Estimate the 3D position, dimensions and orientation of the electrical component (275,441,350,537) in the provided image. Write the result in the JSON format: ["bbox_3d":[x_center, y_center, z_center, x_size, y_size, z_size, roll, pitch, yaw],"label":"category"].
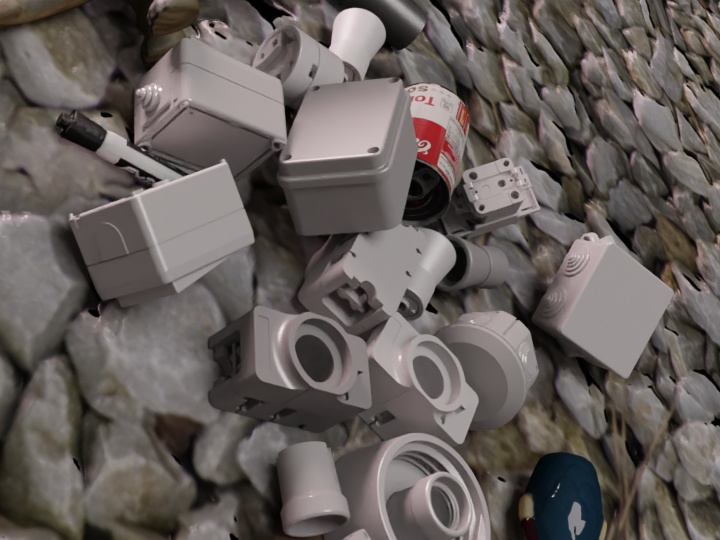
[{"bbox_3d":[-0.030,0.130,0.641,0.040,0.040,0.046,15,49,-40],"label":"electrical component"}]

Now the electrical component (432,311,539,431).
[{"bbox_3d":[0.086,0.070,0.771,0.080,0.080,0.051,57,34,-1],"label":"electrical component"}]

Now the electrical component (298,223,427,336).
[{"bbox_3d":[0.000,0.000,0.743,0.050,0.056,0.089,44,41,-16],"label":"electrical component"}]

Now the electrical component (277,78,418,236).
[{"bbox_3d":[-0.006,-0.080,0.741,0.113,0.078,0.057,-75,157,-51],"label":"electrical component"}]

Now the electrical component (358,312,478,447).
[{"bbox_3d":[0.033,0.079,0.726,0.089,0.056,0.050,46,40,-14],"label":"electrical component"}]

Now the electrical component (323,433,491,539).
[{"bbox_3d":[0.036,0.155,0.675,0.108,0.060,0.108,26,49,-33],"label":"electrical component"}]

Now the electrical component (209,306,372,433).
[{"bbox_3d":[-0.040,0.061,0.661,0.089,0.056,0.050,20,52,-37],"label":"electrical component"}]

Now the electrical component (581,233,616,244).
[{"bbox_3d":[0.214,-0.002,0.980,0.055,0.048,0.066,-12,74,-57],"label":"electrical component"}]

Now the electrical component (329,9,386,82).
[{"bbox_3d":[-0.008,-0.173,0.863,0.044,0.044,0.065,38,48,-23],"label":"electrical component"}]

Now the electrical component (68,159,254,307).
[{"bbox_3d":[-0.109,-0.022,0.633,0.096,0.062,0.061,-30,103,-51],"label":"electrical component"}]

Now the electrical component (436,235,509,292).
[{"bbox_3d":[0.088,-0.003,0.852,0.065,0.044,0.044,5,62,-50],"label":"electrical component"}]

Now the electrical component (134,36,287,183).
[{"bbox_3d":[-0.103,-0.107,0.701,0.096,0.062,0.061,18,53,-38],"label":"electrical component"}]

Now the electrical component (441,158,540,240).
[{"bbox_3d":[0.104,-0.059,0.876,0.081,0.063,0.042,-19,75,-8],"label":"electrical component"}]

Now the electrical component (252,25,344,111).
[{"bbox_3d":[-0.045,-0.146,0.795,0.047,0.055,0.055,22,51,-41],"label":"electrical component"}]

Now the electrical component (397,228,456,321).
[{"bbox_3d":[0.041,0.006,0.796,0.044,0.044,0.065,45,45,-16],"label":"electrical component"}]

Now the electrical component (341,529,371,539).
[{"bbox_3d":[-0.014,0.184,0.590,0.080,0.080,0.051,-27,81,-51],"label":"electrical component"}]

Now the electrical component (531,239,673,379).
[{"bbox_3d":[0.205,0.031,0.915,0.100,0.048,0.099,34,82,-27],"label":"electrical component"}]
